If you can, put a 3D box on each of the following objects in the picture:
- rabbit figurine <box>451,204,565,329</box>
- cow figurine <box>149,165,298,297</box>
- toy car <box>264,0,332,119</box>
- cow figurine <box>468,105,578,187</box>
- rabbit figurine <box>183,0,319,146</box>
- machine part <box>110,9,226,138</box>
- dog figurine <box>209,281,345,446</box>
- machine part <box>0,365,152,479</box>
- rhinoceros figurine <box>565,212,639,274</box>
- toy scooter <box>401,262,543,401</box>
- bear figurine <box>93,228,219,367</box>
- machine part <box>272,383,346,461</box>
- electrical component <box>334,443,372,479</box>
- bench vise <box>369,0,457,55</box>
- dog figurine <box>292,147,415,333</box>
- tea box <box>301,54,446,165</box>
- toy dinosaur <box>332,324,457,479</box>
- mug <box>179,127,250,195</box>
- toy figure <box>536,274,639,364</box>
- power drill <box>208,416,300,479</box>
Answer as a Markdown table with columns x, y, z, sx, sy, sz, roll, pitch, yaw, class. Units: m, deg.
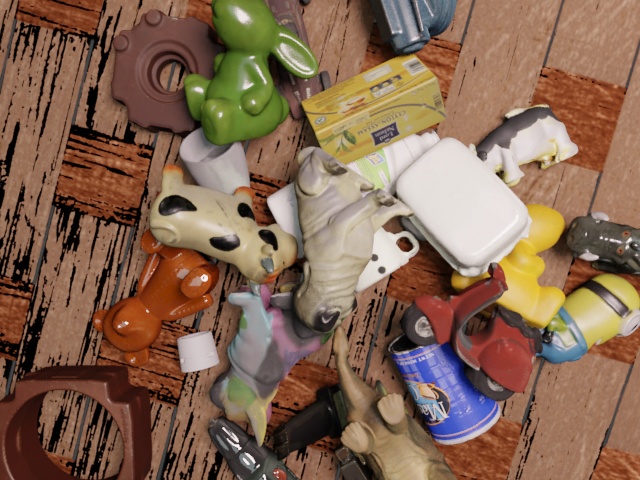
| x | y | z | sx | sy | sz | roll | pitch | yaw | class |
| --- | --- | --- | --- | --- | --- | --- | --- | --- | --- |
| 0.262 | 0.020 | 0.740 | 0.162 | 0.122 | 0.173 | 33 | 80 | 10 | rabbit figurine |
| -0.118 | -0.008 | 0.681 | 0.195 | 0.127 | 0.085 | 17 | 136 | -19 | cow figurine |
| -0.042 | -0.273 | 0.754 | 0.089 | 0.053 | 0.202 | -13 | 91 | 0 | toy car |
| 0.252 | -0.122 | 0.739 | 0.167 | 0.068 | 0.098 | -23 | 86 | 0 | cow figurine |
| -0.084 | -0.216 | 0.662 | 0.159 | 0.121 | 0.170 | -7 | 129 | -19 | rabbit figurine |
| -0.209 | -0.232 | 0.761 | 0.179 | 0.056 | 0.179 | 0 | 94 | 2 | machine part |
| -0.060 | 0.169 | 0.754 | 0.192 | 0.108 | 0.219 | 0 | 97 | 0 | dog figurine |
| -0.353 | 0.287 | 0.782 | 0.201 | 0.087 | 0.201 | -1 | 92 | 2 | machine part |
| 0.417 | 0.016 | 0.719 | 0.190 | 0.112 | 0.073 | 17 | 96 | -7 | rhinoceros figurine |
| 0.202 | 0.104 | 0.651 | 0.184 | 0.075 | 0.135 | 37 | 102 | -10 | toy scooter |
| -0.238 | 0.083 | 0.747 | 0.196 | 0.132 | 0.120 | -41 | 82 | -2 | bear figurine |
| -0.008 | 0.257 | 0.757 | 0.139 | 0.039 | 0.084 | -21 | 99 | -39 | machine part |
| 0.061 | 0.329 | 0.767 | 0.045 | 0.078 | 0.102 | -32 | 84 | 5 | electrical component |
| 0.135 | -0.367 | 0.712 | 0.241 | 0.129 | 0.223 | -20 | 82 | -17 | bench vise |
| -0.002 | -0.002 | 0.665 | 0.173 | 0.121 | 0.190 | 41 | 101 | 35 | dog figurine |
| 0.070 | -0.174 | 0.723 | 0.170 | 0.098 | 0.068 | -24 | 131 | 5 | tea box |
| 0.129 | 0.313 | 0.703 | 0.105 | 0.198 | 0.471 | -27 | 92 | 3 | toy dinosaur |
| -0.140 | -0.101 | 0.748 | 0.081 | 0.110 | 0.107 | -19 | 135 | -3 | mug |
| 0.353 | 0.114 | 0.742 | 0.180 | 0.082 | 0.089 | -25 | 94 | 6 | toy figure |
| -0.060 | 0.346 | 0.713 | 0.086 | 0.207 | 0.232 | -44 | 103 | -18 | power drill |
